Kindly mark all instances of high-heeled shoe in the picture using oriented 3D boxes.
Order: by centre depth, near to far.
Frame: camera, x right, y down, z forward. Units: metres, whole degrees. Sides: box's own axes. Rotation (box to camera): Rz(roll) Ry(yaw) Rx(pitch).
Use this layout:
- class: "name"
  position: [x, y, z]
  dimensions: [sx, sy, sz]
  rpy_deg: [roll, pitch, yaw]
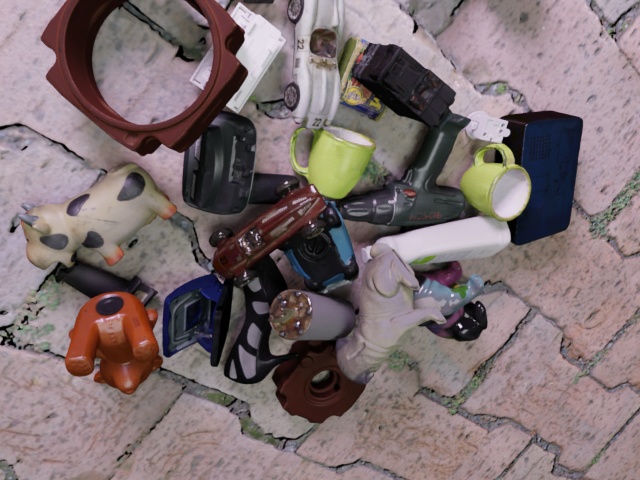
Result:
- class: "high-heeled shoe"
  position: [-0.126, 0.122, 0.888]
  dimensions: [0.145, 0.086, 0.248]
  rpy_deg: [-14, 101, 18]

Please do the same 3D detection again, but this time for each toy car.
- class: "toy car"
  position: [-0.005, -0.254, 0.741]
  dimensions: [0.073, 0.056, 0.201]
  rpy_deg: [-6, 103, -42]
- class: "toy car"
  position: [-0.079, -0.009, 0.769]
  dimensions: [0.202, 0.053, 0.089]
  rpy_deg: [-34, 79, 25]
- class: "toy car"
  position: [-0.002, -0.003, 0.843]
  dimensions: [0.109, 0.103, 0.161]
  rpy_deg: [-25, 113, 14]

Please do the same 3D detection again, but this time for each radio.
- class: "radio"
  position: [0.390, -0.115, 0.972]
  dimensions: [0.131, 0.073, 0.229]
  rpy_deg: [-13, 118, -17]

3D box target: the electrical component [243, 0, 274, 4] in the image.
- class: "electrical component"
  position: [-0.083, -0.334, 0.692]
  dimensions: [0.094, 0.063, 0.021]
  rpy_deg: [1, 73, 4]

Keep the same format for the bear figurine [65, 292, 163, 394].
- class: "bear figurine"
  position: [-0.288, 0.172, 0.774]
  dimensions: [0.120, 0.132, 0.195]
  rpy_deg: [-8, 132, -17]

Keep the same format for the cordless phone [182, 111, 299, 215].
- class: "cordless phone"
  position: [-0.103, -0.109, 0.788]
  dimensions: [0.184, 0.089, 0.146]
  rpy_deg: [-2, 112, -33]

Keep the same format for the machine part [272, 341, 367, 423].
- class: "machine part"
  position: [0.004, 0.254, 0.986]
  dimensions: [0.179, 0.056, 0.179]
  rpy_deg: [-9, 116, -18]

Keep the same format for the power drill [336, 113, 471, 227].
- class: "power drill"
  position: [0.151, -0.117, 0.872]
  dimensions: [0.232, 0.086, 0.207]
  rpy_deg: [6, 106, -25]

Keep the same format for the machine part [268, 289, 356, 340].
- class: "machine part"
  position: [-0.007, 0.124, 0.870]
  dimensions: [0.079, 0.079, 0.243]
  rpy_deg: [-56, 152, 8]

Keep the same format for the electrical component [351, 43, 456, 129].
- class: "electrical component"
  position: [0.119, -0.206, 0.733]
  dimensions: [0.134, 0.115, 0.058]
  rpy_deg: [32, 101, -24]

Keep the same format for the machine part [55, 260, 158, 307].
- class: "machine part"
  position: [-0.317, 0.073, 0.794]
  dimensions: [0.138, 0.039, 0.084]
  rpy_deg: [31, 107, -31]

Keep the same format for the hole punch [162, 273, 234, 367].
- class: "hole punch"
  position: [-0.184, 0.118, 0.827]
  dimensions: [0.092, 0.116, 0.142]
  rpy_deg: [6, 113, 2]

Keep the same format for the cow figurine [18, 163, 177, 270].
- class: "cow figurine"
  position: [-0.310, -0.030, 0.725]
  dimensions: [0.195, 0.086, 0.127]
  rpy_deg: [-39, 119, -5]

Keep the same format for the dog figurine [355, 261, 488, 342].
- class: "dog figurine"
  position: [0.181, 0.130, 0.977]
  dimensions: [0.219, 0.109, 0.191]
  rpy_deg: [-19, 120, -8]

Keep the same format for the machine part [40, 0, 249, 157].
- class: "machine part"
  position: [-0.204, -0.219, 0.644]
  dimensions: [0.201, 0.087, 0.201]
  rpy_deg: [41, 95, -4]

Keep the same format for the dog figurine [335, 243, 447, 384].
- class: "dog figurine"
  position: [0.079, 0.119, 0.856]
  dimensions: [0.190, 0.121, 0.172]
  rpy_deg: [-36, 82, 10]
